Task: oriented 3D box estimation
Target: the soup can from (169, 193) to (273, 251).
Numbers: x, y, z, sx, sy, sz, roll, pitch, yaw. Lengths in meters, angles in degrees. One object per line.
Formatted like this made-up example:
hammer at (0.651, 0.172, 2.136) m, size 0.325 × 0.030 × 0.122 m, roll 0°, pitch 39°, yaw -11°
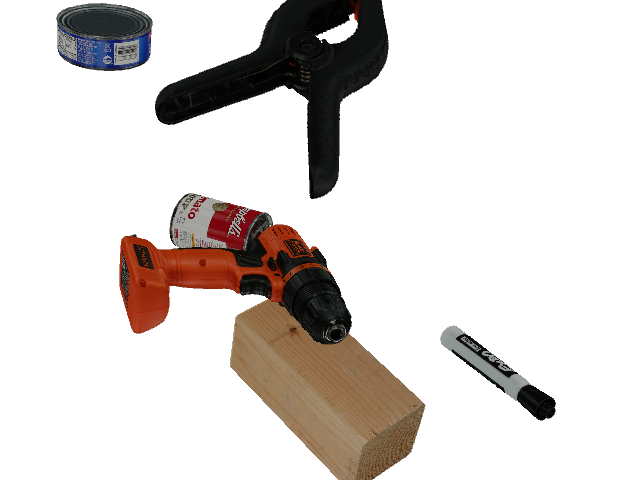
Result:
soup can at (-0.115, -0.012, 1.240) m, size 0.102 × 0.068 × 0.068 m, roll 16°, pitch 6°, yaw 21°

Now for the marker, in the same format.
marker at (0.133, 0.099, 0.801) m, size 0.020 × 0.020 × 0.121 m, roll 0°, pitch 23°, yaw -33°

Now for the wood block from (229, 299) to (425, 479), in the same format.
wood block at (0.003, 0.155, 1.143) m, size 0.090 × 0.090 × 0.206 m, roll -26°, pitch 53°, yaw -33°

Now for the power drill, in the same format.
power drill at (-0.079, 0.042, 0.952) m, size 0.187 × 0.057 × 0.184 m, roll -1°, pitch 24°, yaw -20°

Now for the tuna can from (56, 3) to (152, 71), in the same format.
tuna can at (-0.197, -0.186, 0.975) m, size 0.086 × 0.034 × 0.086 m, roll 6°, pitch 31°, yaw -4°

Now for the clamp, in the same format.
clamp at (-0.003, -0.099, 0.654) m, size 0.120 × 0.171 × 0.039 m, roll 38°, pitch -26°, yaw 14°
